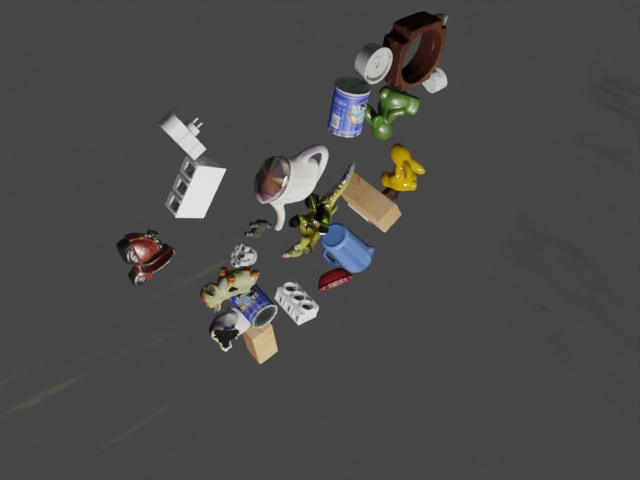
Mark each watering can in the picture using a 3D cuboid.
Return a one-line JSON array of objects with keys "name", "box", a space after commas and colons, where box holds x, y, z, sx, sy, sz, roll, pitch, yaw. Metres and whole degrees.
[{"name": "watering can", "box": [-0.103, -0.145, 1.523, 0.225, 0.105, 0.342, -7, 139, -52]}]

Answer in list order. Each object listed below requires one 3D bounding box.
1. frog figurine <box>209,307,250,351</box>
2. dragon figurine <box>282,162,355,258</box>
[{"name": "frog figurine", "box": [-0.307, 0.287, 1.781, 0.162, 0.123, 0.135, -68, 172, -62]}, {"name": "dragon figurine", "box": [0.005, -0.087, 1.726, 0.408, 0.122, 0.244, -50, 177, 9]}]
